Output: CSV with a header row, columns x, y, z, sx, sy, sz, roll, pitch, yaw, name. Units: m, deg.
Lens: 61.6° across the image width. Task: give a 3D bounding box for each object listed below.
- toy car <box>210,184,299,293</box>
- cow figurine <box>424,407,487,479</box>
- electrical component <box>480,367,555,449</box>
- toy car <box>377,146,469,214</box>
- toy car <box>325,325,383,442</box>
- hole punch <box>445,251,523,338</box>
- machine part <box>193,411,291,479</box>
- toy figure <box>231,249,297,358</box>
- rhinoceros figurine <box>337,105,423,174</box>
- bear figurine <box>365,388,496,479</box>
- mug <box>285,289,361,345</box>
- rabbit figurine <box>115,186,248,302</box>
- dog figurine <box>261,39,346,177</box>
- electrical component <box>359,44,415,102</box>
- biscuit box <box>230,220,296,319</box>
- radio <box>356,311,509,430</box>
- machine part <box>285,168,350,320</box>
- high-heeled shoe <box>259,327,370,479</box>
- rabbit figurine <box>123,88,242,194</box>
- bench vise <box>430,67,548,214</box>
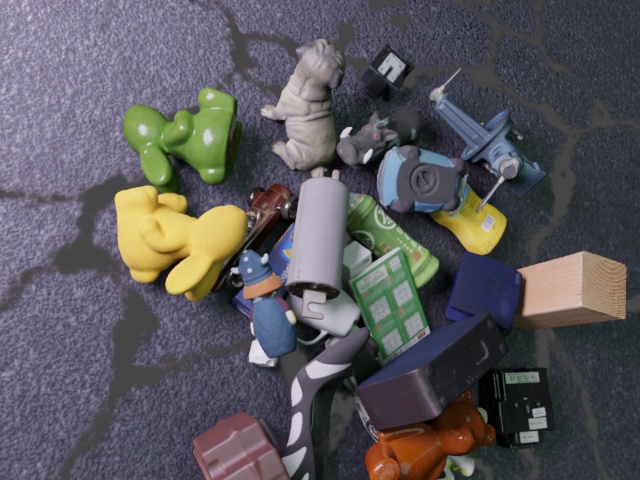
x,y,z,sx,sy,sz,roll,pitch,yaw,name
-0.112,-0.009,0.813,0.089,0.053,0.202,22,62,34,toy car
0.193,0.331,0.853,0.098,0.068,0.167,29,65,-5,cow figurine
0.336,0.287,0.923,0.115,0.058,0.134,4,75,-17,electrical component
0.161,-0.102,0.900,0.162,0.103,0.109,2,102,-19,toy car
0.080,0.230,0.845,0.073,0.056,0.201,-28,89,-30,toy car
0.278,0.089,0.908,0.116,0.092,0.142,12,65,20,hole punch
-0.084,0.329,0.678,0.087,0.201,0.201,-25,87,-20,machine part
-0.077,0.087,0.753,0.064,0.058,0.154,-17,87,-14,toy figure
0.106,-0.171,0.921,0.190,0.112,0.073,-30,78,-32,rhinoceros figurine
0.167,0.303,0.767,0.196,0.132,0.120,-27,94,-4,bear figurine
0.002,0.110,0.814,0.107,0.080,0.109,29,66,11,mug
-0.184,-0.001,0.740,0.173,0.121,0.162,-5,73,9,rabbit figurine
-0.004,-0.199,0.849,0.121,0.190,0.172,-33,91,-24,dog figurine
0.116,-0.296,0.995,0.075,0.048,0.119,35,68,-9,electrical component
-0.055,0.035,0.840,0.059,0.063,0.202,39,67,-6,biscuit box
0.175,0.190,0.803,0.229,0.131,0.073,-24,84,-43,radio
-0.002,-0.002,0.782,0.079,0.079,0.243,16,64,-16,machine part
0.016,0.251,0.761,0.248,0.086,0.145,-46,71,11,high-heeled shoe
-0.216,-0.145,0.818,0.170,0.121,0.159,10,80,1,rabbit figurine
0.290,-0.183,0.967,0.240,0.129,0.224,41,37,-4,bench vise
